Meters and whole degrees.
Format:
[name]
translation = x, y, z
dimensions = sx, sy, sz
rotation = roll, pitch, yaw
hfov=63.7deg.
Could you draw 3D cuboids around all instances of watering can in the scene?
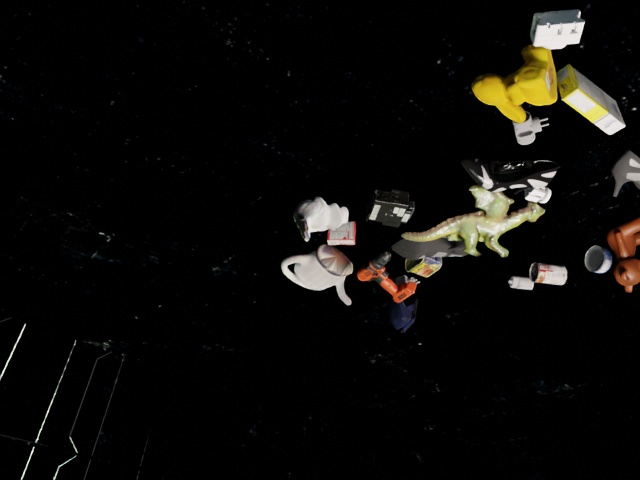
[watering can]
translation = 0.032, 0.126, 1.829
dimensions = 0.345, 0.106, 0.221
rotation = 28, 137, -27

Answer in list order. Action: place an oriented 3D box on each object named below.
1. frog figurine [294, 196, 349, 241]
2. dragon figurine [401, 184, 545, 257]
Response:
[frog figurine]
translation = 0.005, -0.080, 1.584
dimensions = 0.160, 0.125, 0.134
rotation = -28, 136, -16
[dragon figurine]
translation = 0.465, -0.073, 1.540
dimensions = 0.410, 0.125, 0.237
rotation = 4, 126, -1
